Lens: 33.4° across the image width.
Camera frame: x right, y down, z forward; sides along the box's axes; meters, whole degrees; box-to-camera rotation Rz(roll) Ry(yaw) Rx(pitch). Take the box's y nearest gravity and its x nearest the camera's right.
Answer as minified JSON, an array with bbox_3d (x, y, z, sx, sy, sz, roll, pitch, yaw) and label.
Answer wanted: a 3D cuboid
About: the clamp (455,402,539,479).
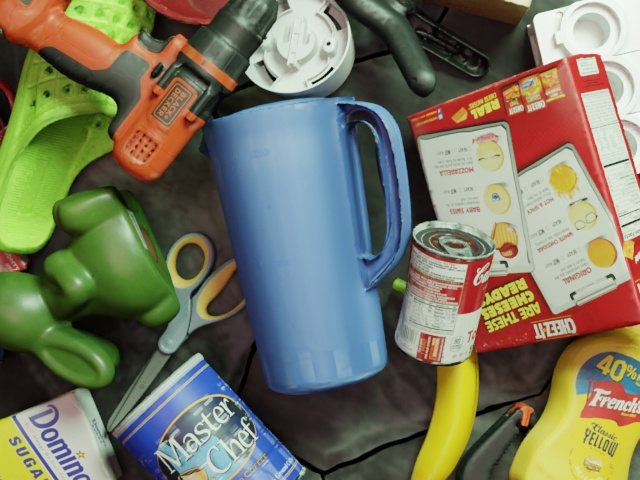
[{"bbox_3d":[0.150,0.247,0.941,0.164,0.036,0.210,5,90,-3],"label":"clamp"}]

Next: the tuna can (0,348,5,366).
[{"bbox_3d":[-0.327,0.095,0.958,0.086,0.086,0.034,1,89,5],"label":"tuna can"}]

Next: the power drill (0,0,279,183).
[{"bbox_3d":[-0.149,-0.167,0.849,0.187,0.057,0.184,38,92,4],"label":"power drill"}]

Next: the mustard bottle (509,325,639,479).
[{"bbox_3d":[0.240,0.139,0.912,0.096,0.058,0.191,28,80,-12],"label":"mustard bottle"}]

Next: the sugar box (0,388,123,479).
[{"bbox_3d":[-0.280,0.209,0.976,0.176,0.048,0.093,-23,89,6],"label":"sugar box"}]

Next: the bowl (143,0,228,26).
[{"bbox_3d":[-0.082,-0.243,0.920,0.162,0.055,0.162,-3,70,9],"label":"bowl"}]

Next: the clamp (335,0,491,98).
[{"bbox_3d":[0.073,-0.191,0.926,0.039,0.120,0.171,-48,69,31],"label":"clamp"}]

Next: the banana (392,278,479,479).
[{"bbox_3d":[0.108,0.130,0.948,0.070,0.037,0.198,-5,89,23],"label":"banana"}]

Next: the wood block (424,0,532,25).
[{"bbox_3d":[0.158,-0.300,0.905,0.090,0.091,0.206,16,92,4],"label":"wood block"}]

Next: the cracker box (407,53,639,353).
[{"bbox_3d":[0.180,-0.028,0.881,0.164,0.071,0.214,-17,90,44],"label":"cracker box"}]

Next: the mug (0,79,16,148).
[{"bbox_3d":[-0.314,-0.101,0.948,0.117,0.093,0.081,-29,84,24],"label":"mug"}]

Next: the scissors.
[{"bbox_3d":[-0.143,0.074,0.970,0.202,0.016,0.096,-40,83,0],"label":"scissors"}]

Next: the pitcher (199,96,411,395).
[{"bbox_3d":[-0.006,0.001,0.905,0.144,0.149,0.243,-12,94,-16],"label":"pitcher"}]

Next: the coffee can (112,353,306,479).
[{"bbox_3d":[-0.096,0.184,0.931,0.103,0.103,0.140,-43,88,4],"label":"coffee can"}]

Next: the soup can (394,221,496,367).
[{"bbox_3d":[0.101,0.044,0.877,0.068,0.068,0.102,10,114,4],"label":"soup can"}]

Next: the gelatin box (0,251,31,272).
[{"bbox_3d":[-0.320,0.005,0.974,0.073,0.030,0.089,-30,102,5],"label":"gelatin box"}]
